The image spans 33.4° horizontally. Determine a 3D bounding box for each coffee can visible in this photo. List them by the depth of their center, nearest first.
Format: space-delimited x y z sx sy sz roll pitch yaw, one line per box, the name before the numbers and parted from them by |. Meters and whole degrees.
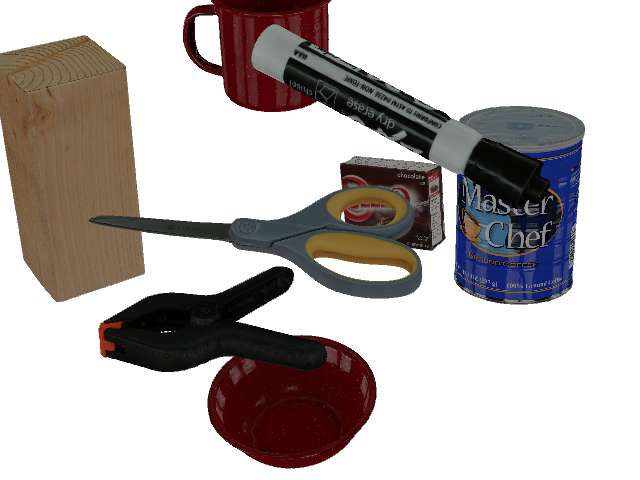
coffee can | 0.165 -0.031 0.897 0.103 0.140 0.103 -2 24 1

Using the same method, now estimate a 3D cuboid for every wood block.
wood block | -0.221 -0.062 0.945 0.090 0.206 0.090 -19 37 -28

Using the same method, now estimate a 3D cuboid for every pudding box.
pudding box | 0.079 -0.042 1.167 0.114 0.090 0.039 7 25 31

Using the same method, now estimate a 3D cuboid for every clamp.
clamp | -0.085 0.061 0.836 0.171 0.039 0.120 1 27 -8

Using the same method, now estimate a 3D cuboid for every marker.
marker | 0.028 -0.045 0.389 0.121 0.020 0.020 30 10 18

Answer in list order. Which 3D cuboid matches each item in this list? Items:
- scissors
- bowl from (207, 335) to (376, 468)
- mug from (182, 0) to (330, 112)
scissors | -0.030 -0.014 0.653 0.202 0.016 0.096 16 45 15
bowl | -0.025 0.164 1.023 0.162 0.055 0.162 -4 37 3
mug | -0.047 -0.150 0.808 0.117 0.081 0.093 2 33 5
